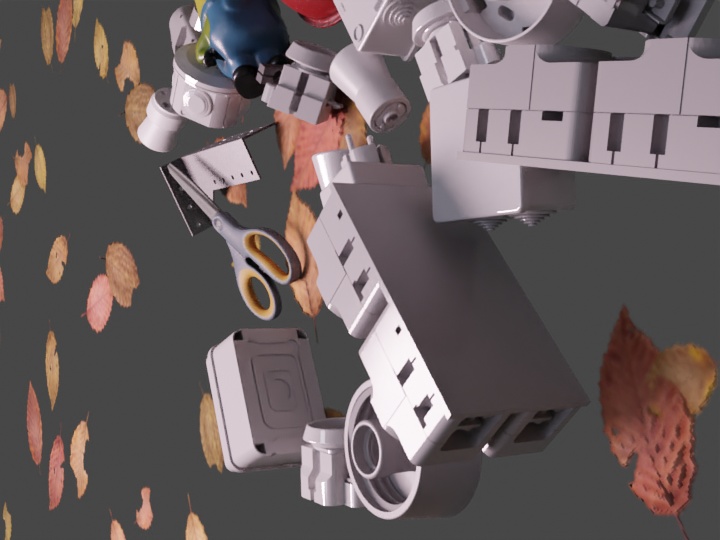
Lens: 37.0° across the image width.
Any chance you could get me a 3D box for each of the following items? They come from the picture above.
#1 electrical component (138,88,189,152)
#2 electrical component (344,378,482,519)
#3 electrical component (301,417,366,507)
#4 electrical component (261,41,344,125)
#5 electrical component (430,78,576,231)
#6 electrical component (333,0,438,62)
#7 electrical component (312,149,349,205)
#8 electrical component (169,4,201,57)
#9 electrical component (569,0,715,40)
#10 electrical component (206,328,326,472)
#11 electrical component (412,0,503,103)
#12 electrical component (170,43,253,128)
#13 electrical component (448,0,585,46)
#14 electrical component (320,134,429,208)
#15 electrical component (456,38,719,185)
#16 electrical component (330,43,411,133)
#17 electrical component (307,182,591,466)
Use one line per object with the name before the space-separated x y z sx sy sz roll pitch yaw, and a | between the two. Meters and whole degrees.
electrical component | -0.208 -0.160 1.147 0.055 0.045 0.045 -56 46 41
electrical component | 0.029 0.124 0.761 0.108 0.060 0.108 0 90 58
electrical component | -0.015 0.147 0.834 0.078 0.058 0.057 2 95 58
electrical component | -0.042 -0.154 0.878 0.066 0.048 0.055 22 108 8
electrical component | 0.090 -0.076 0.676 0.100 0.048 0.099 -4 87 57
electrical component | 0.021 -0.215 0.785 0.099 0.048 0.099 -56 46 43
electrical component | -0.012 -0.060 0.845 0.044 0.044 0.065 -8 88 57
electrical component | -0.152 -0.237 1.059 0.079 0.043 0.077 -60 43 37
electrical component | 0.160 -0.183 0.552 0.078 0.063 0.121 55 134 42
electrical component | -0.080 0.111 0.917 0.057 0.078 0.113 -38 59 48
electrical component | 0.063 -0.148 0.722 0.066 0.048 0.055 -36 68 52
electrical component | -0.137 -0.174 1.004 0.080 0.080 0.051 59 142 39
electrical component | 0.102 -0.187 0.666 0.099 0.064 0.099 11 106 44
electrical component | 0.008 -0.066 0.788 0.047 0.066 0.076 -43 55 49
electrical component | 0.149 -0.076 0.532 0.186 0.105 0.060 15 103 56
electrical component | 0.010 -0.135 0.810 0.065 0.044 0.044 60 137 31
electrical component | 0.048 0.032 0.689 0.060 0.105 0.186 -60 43 38
